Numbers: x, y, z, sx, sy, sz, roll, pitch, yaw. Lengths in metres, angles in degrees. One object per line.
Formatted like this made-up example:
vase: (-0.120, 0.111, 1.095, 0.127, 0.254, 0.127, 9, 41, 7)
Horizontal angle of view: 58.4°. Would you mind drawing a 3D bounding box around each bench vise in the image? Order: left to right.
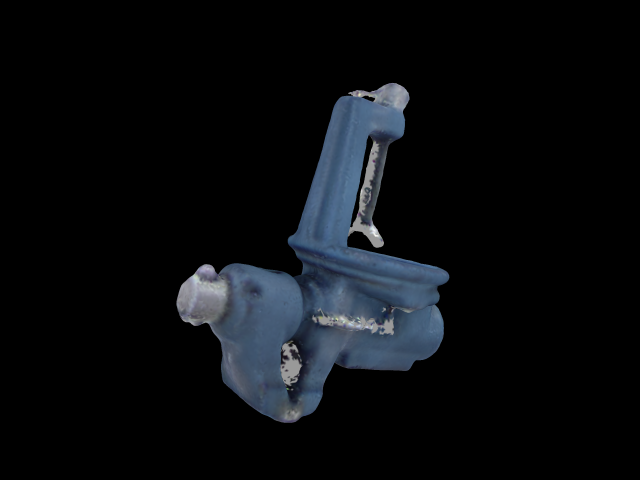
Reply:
bench vise: (0.013, 0.003, 0.393, 0.121, 0.220, 0.208, 8, 14, 36)
